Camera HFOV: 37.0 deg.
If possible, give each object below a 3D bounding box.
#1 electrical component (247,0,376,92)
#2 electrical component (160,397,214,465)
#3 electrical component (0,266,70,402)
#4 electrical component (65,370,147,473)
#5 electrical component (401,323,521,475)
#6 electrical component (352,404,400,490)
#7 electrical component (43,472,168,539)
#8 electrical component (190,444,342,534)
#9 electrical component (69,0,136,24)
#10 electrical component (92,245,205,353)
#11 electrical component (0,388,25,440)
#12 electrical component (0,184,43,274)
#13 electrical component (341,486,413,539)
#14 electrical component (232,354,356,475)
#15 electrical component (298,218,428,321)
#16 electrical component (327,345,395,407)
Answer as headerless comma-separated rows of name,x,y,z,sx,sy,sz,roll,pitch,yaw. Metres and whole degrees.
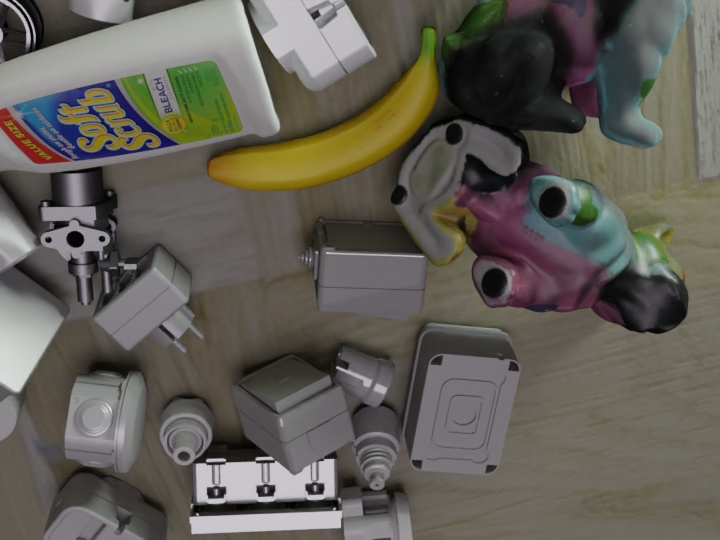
electrical component,-0.038,-0.176,0.747,0.059,0.053,0.095,-30,114,8
electrical component,-0.142,0.134,0.874,0.043,0.062,0.043,-2,114,-5
electrical component,-0.280,0.043,0.801,0.100,0.099,0.048,39,135,-20
electrical component,-0.200,0.118,0.853,0.051,0.080,0.080,7,114,-3
electrical component,0.081,0.105,0.886,0.078,0.057,0.113,5,114,-8
electrical component,0.013,0.148,0.891,0.040,0.078,0.040,0,128,0
electrical component,-0.213,0.217,0.907,0.095,0.059,0.053,34,107,-19
electrical component,-0.078,0.180,0.897,0.121,0.078,0.063,-1,96,-5
electrical component,-0.151,-0.206,0.728,0.079,0.043,0.077,12,113,-11
electrical component,-0.155,0.034,0.835,0.066,0.047,0.076,-39,112,13
electrical component,-0.321,0.082,0.827,0.052,0.073,0.138,-33,113,10
electrical component,-0.281,-0.029,0.771,0.043,0.079,0.077,-26,101,46
electrical component,0.016,0.224,0.934,0.057,0.058,0.078,-5,115,0
electrical component,-0.058,0.107,0.857,0.062,0.096,0.061,-26,118,-26
electrical component,0.000,0.000,0.827,0.096,0.061,0.061,2,115,-6
electrical component,0.000,0.086,0.879,0.046,0.040,0.040,24,110,-9
